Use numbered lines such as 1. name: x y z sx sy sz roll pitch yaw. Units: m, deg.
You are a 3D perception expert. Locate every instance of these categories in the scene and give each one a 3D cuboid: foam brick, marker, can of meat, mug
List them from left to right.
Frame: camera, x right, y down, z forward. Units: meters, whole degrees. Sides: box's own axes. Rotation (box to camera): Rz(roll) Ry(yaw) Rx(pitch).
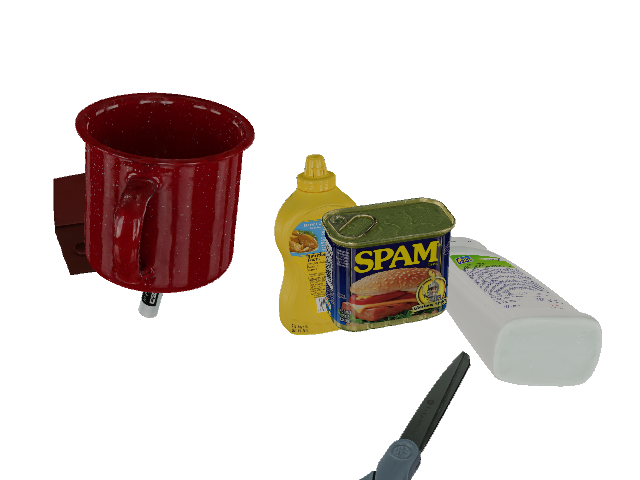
1. foam brick: -0.149 -0.015 0.769 0.078 0.051 0.053 -9 -39 -5
2. mug: -0.086 -0.019 0.564 0.093 0.081 0.117 8 28 1
3. marker: -0.151 0.022 1.012 0.020 0.121 0.020 14 33 -10
4. can of meat: 0.053 0.020 0.848 0.102 0.084 0.057 -8 30 -13

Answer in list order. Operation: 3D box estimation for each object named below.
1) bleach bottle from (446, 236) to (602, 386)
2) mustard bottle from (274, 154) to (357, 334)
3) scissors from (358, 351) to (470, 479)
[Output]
1. bleach bottle: 0.167 0.052 1.017 0.102 0.068 0.251 3 20 -13
2. mustard bottle: -0.001 0.002 1.142 0.096 0.192 0.058 -10 22 -17
3. scissors: 0.056 0.135 0.595 0.096 0.016 0.201 26 47 37
